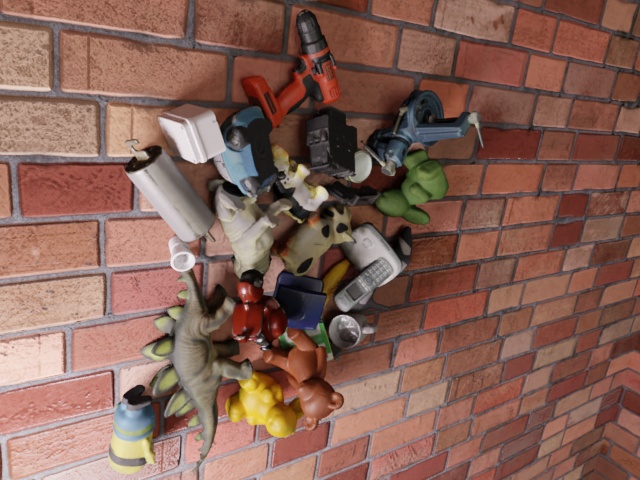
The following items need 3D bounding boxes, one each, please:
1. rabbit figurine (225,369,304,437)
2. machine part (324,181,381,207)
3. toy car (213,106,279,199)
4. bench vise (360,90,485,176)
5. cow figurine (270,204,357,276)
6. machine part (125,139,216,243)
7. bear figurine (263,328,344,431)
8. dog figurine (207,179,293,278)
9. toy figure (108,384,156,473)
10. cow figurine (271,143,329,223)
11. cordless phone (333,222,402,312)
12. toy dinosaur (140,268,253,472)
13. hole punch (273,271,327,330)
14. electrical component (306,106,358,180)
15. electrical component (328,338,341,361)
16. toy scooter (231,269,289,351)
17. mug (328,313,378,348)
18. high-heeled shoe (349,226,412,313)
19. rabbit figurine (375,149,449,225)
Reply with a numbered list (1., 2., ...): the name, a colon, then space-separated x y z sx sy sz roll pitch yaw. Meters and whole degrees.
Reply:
1. rabbit figurine: -0.107 0.382 1.190 0.162 0.173 0.122 35 83 -36
2. machine part: 0.073 -0.101 1.188 0.139 0.084 0.039 -2 115 -46
3. toy car: -0.144 -0.159 0.984 0.109 0.103 0.161 -43 129 -52
4. bench vise: 0.224 -0.235 1.152 0.223 0.241 0.128 -54 128 -27
5. cow figurine: -0.002 -0.004 1.167 0.195 0.086 0.127 -46 123 -15
6. machine part: -0.262 -0.079 0.947 0.079 0.079 0.243 -44 128 -14
7. bear figurine: -0.035 0.300 1.172 0.120 0.196 0.131 -42 120 15
8. dog figurine: -0.161 -0.014 1.051 0.121 0.172 0.190 -42 165 -55
9. toy figure: -0.369 0.373 1.052 0.089 0.082 0.180 0 117 -17
10. cow figurine: -0.066 -0.113 1.082 0.098 0.068 0.167 -49 121 -6
11. cordless phone: 0.082 0.063 1.233 0.184 0.089 0.146 -39 92 -14
12. toy dinosaur: -0.245 0.255 1.085 0.198 0.105 0.470 -17 109 -22
13. hole punch: -0.048 0.139 1.160 0.142 0.092 0.115 11 101 -10
14. electrical component: 0.025 -0.198 1.091 0.115 0.058 0.134 6 80 -57
15. electrical component: 0.039 0.261 1.347 0.063 0.021 0.093 -41 127 -17
16. toy scooter: -0.120 0.156 1.038 0.183 0.075 0.135 64 28 -46
17. mug: 0.089 0.211 1.306 0.107 0.110 0.080 -7 85 -67
18. high-heeled shoe: 0.135 0.065 1.328 0.145 0.086 0.248 19 78 -10
19. rabbit figurine: 0.211 -0.112 1.285 0.170 0.121 0.158 -33 134 0
